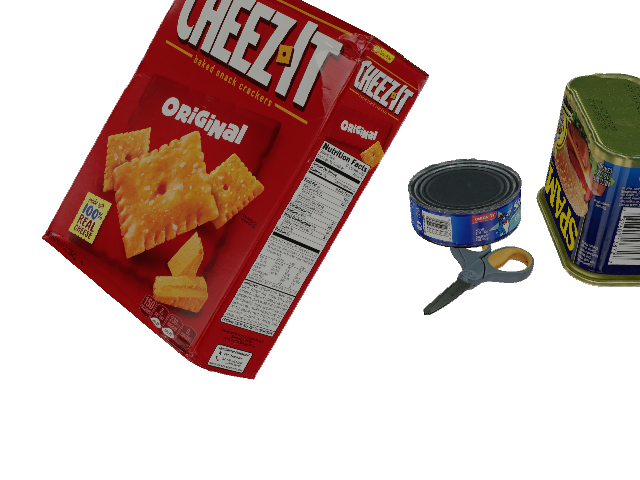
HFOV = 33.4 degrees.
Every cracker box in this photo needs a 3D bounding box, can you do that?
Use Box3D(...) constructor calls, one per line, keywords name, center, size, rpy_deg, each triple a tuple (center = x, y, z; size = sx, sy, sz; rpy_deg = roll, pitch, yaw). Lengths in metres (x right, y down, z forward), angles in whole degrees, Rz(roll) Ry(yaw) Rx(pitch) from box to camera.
Box3D(name="cracker box", center=(-0.060, -0.049, 0.656), size=(0.164, 0.214, 0.072), rpy_deg=(34, 7, 37))

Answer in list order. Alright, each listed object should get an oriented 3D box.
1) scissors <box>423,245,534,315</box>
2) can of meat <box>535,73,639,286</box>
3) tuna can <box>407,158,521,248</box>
Box3D(name="scissors", center=(0.135, 0.027, 1.048), size=(0.201, 0.016, 0.096), rpy_deg=(-13, 39, -44))
Box3D(name="can of meat", center=(0.167, -0.037, 0.614), size=(0.057, 0.084, 0.102), rpy_deg=(1, 37, -4))
Box3D(name="tuna can", center=(0.111, -0.029, 0.818), size=(0.086, 0.034, 0.086), rpy_deg=(-6, 30, 3))
